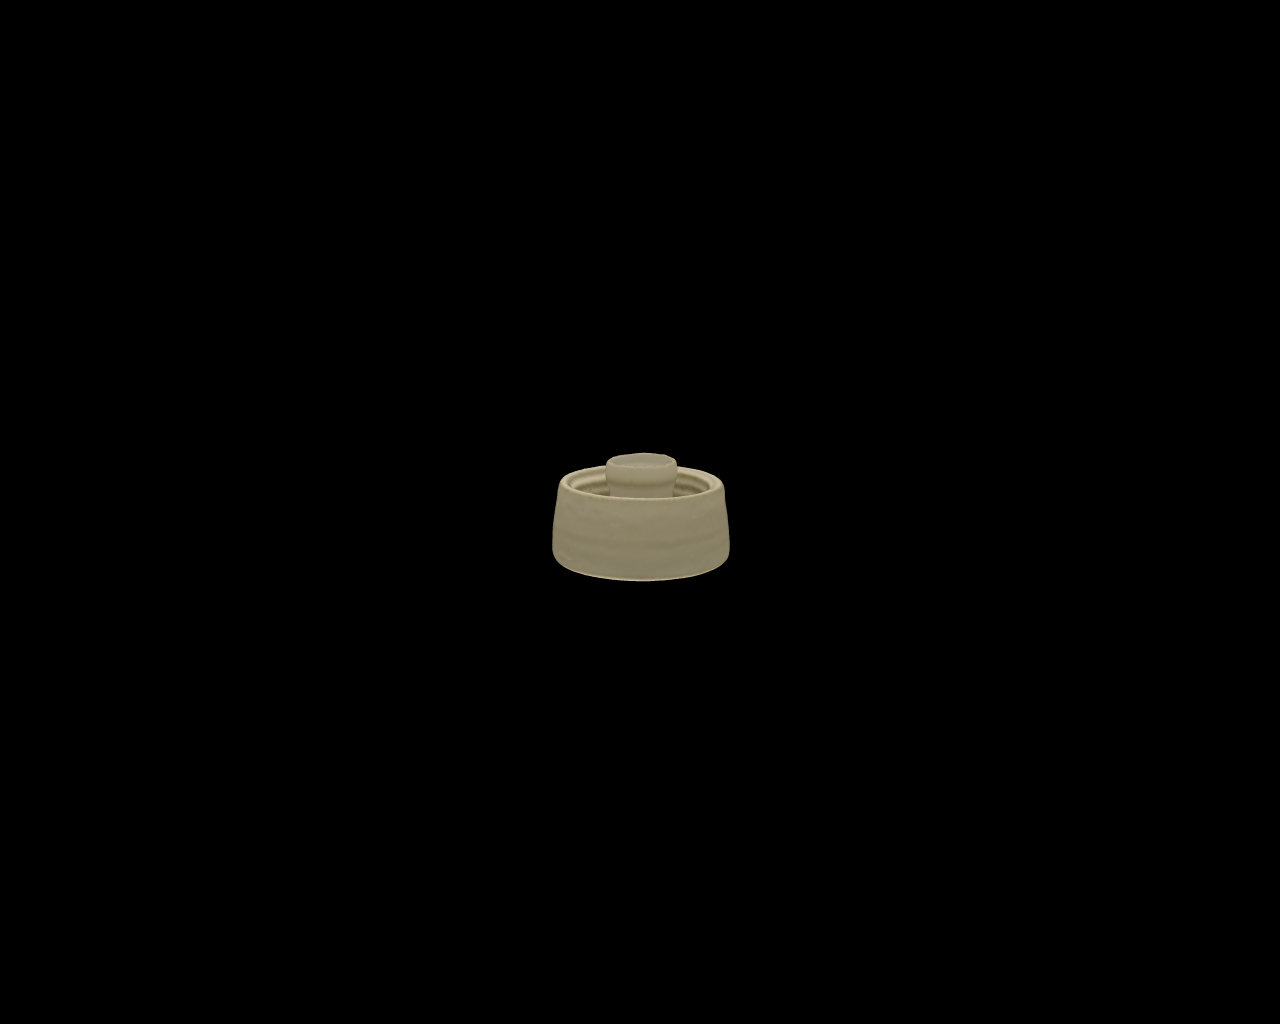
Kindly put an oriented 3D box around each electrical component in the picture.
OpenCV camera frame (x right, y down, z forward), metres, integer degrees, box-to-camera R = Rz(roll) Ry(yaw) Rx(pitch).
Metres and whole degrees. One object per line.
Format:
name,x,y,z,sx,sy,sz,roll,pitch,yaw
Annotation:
electrical component,0.001,-0.003,0.650,0.108,0.060,0.108,0,14,0
